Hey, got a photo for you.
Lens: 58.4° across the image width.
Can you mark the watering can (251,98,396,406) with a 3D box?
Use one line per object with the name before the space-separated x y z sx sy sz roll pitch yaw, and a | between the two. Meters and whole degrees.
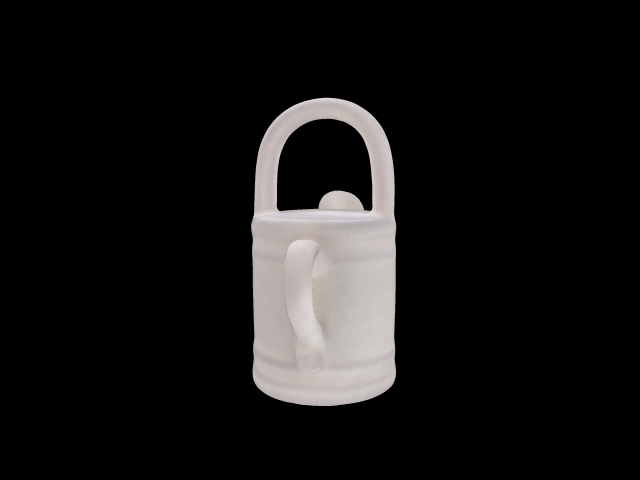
watering can | 0.001 0.001 0.400 0.101 0.194 0.172 -2 8 -12
